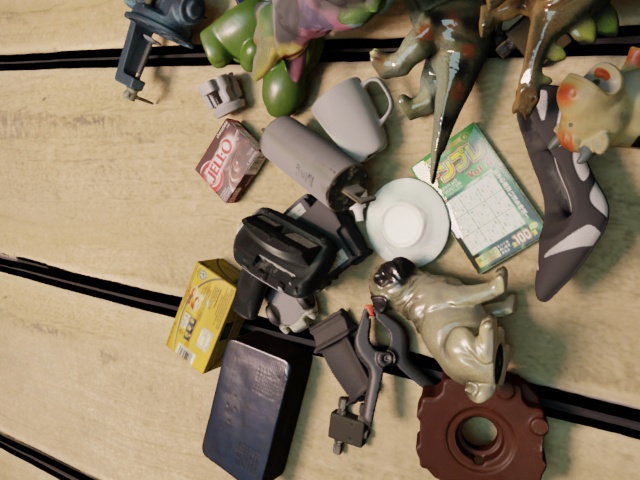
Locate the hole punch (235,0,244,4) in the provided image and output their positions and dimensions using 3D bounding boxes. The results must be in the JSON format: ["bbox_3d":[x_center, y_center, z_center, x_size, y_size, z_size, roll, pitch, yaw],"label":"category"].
[{"bbox_3d":[-0.105,-0.427,0.835,0.116,0.092,0.142,-26,84,31],"label":"hole punch"}]

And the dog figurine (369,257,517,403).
[{"bbox_3d":[0.143,0.110,0.698,0.191,0.172,0.121,1,137,30],"label":"dog figurine"}]

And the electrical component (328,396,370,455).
[{"bbox_3d":[0.046,0.291,0.830,0.063,0.021,0.094,11,98,26],"label":"electrical component"}]

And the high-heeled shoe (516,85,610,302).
[{"bbox_3d":[0.266,-0.062,0.645,0.145,0.086,0.248,24,86,4],"label":"high-heeled shoe"}]

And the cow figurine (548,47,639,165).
[{"bbox_3d":[0.333,-0.132,0.572,0.086,0.195,0.127,-118,46,-60],"label":"cow figurine"}]

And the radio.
[{"bbox_3d":[-0.107,0.273,0.884,0.131,0.073,0.229,19,100,27],"label":"radio"}]

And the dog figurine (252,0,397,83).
[{"bbox_3d":[-0.009,-0.276,0.668,0.192,0.108,0.219,52,136,24],"label":"dog figurine"}]

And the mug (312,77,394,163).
[{"bbox_3d":[0.059,-0.172,0.770,0.109,0.081,0.107,-31,89,20],"label":"mug"}]

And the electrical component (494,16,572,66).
[{"bbox_3d":[0.269,-0.261,0.669,0.078,0.045,0.102,39,115,-9],"label":"electrical component"}]

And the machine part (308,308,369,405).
[{"bbox_3d":[0.039,0.179,0.819,0.084,0.039,0.139,-30,77,21],"label":"machine part"}]

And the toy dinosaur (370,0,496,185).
[{"bbox_3d":[0.153,-0.293,0.693,0.192,0.131,0.404,-23,88,28],"label":"toy dinosaur"}]

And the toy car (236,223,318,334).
[{"bbox_3d":[-0.071,0.053,0.861,0.073,0.056,0.202,-32,79,19],"label":"toy car"}]

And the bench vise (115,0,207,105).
[{"bbox_3d":[-0.301,-0.361,0.925,0.224,0.129,0.240,27,98,24],"label":"bench vise"}]

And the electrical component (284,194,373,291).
[{"bbox_3d":[-0.002,-0.002,0.819,0.115,0.058,0.134,-37,76,23],"label":"electrical component"}]

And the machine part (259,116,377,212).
[{"bbox_3d":[-0.012,-0.114,0.783,0.243,0.079,0.079,43,112,36],"label":"machine part"}]

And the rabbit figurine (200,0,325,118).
[{"bbox_3d":[-0.069,-0.277,0.827,0.159,0.121,0.170,-27,98,20],"label":"rabbit figurine"}]

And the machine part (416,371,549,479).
[{"bbox_3d":[0.209,0.253,0.703,0.180,0.056,0.179,1,94,16],"label":"machine part"}]

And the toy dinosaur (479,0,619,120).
[{"bbox_3d":[0.303,-0.361,0.594,0.199,0.105,0.471,15,92,7],"label":"toy dinosaur"}]

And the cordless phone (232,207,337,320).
[{"bbox_3d":[-0.068,0.058,0.793,0.147,0.089,0.184,29,117,22],"label":"cordless phone"}]

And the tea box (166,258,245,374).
[{"bbox_3d":[-0.185,0.127,0.918,0.098,0.068,0.169,32,106,23],"label":"tea box"}]
